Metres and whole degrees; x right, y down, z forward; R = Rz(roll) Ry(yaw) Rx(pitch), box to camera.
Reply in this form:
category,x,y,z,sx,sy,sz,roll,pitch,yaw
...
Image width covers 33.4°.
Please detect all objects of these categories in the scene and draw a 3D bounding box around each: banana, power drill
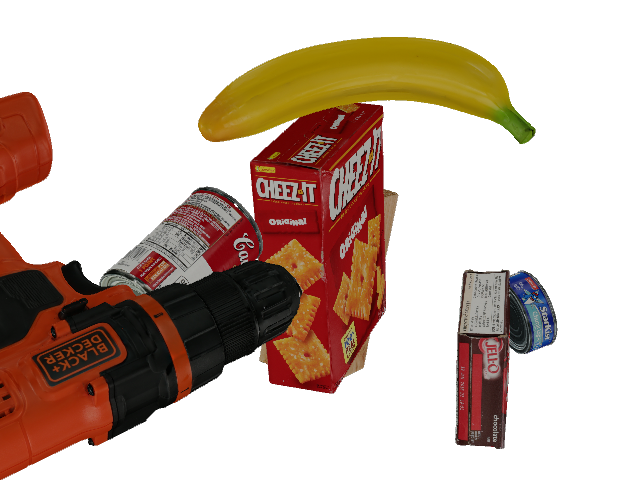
category,x,y,z,sx,sy,sz,roll,pitch,yaw
banana,0.026,-0.089,0.623,0.197,0.069,0.037,-2,-42,-9
power drill,-0.126,0.009,0.514,0.184,0.057,0.188,-23,56,-30

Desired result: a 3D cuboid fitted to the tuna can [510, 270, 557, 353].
category,x,y,z,sx,sy,sz,roll,pitch,yaw
tuna can,0.217,0.078,1.149,0.033,0.086,0.086,-19,5,-15

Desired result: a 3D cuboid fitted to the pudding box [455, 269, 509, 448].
category,x,y,z,sx,sy,sz,roll,pitch,yaw
pudding box,0.118,0.083,0.775,0.039,0.090,0.113,2,23,8

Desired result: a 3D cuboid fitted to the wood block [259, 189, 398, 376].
category,x,y,z,sx,sy,sz,roll,pitch,yaw
wood block,0.008,0.040,1.160,0.090,0.206,0.090,19,18,27

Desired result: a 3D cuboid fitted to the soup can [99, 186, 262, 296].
category,x,y,z,sx,sy,sz,roll,pitch,yaw
soup can,-0.098,0.018,0.754,0.069,0.068,0.102,0,36,45

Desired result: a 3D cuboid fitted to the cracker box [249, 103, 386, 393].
category,x,y,z,sx,sy,sz,roll,pitch,yaw
cracker box,0.007,0.002,0.951,0.072,0.214,0.164,7,28,19
